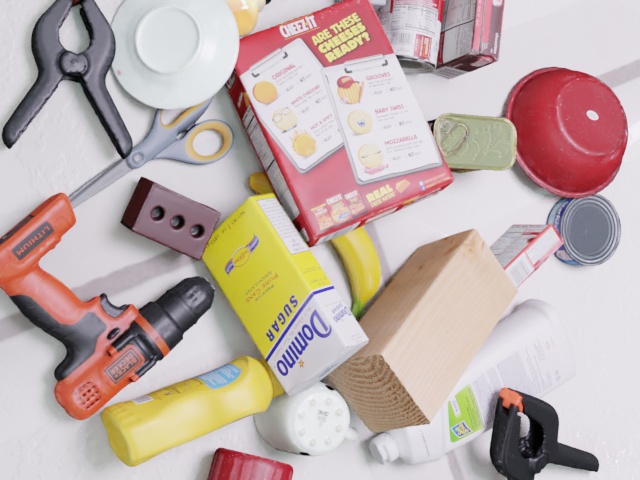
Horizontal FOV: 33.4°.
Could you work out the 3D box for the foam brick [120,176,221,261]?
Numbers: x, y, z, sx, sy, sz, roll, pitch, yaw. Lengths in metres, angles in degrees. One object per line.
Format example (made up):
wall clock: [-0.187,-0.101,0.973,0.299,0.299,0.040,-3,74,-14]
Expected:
foam brick: [-0.145,-0.021,1.037,0.078,0.051,0.053,24,90,-26]

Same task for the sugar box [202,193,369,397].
sugar box: [-0.038,0.052,1.032,0.048,0.093,0.176,-10,63,-54]

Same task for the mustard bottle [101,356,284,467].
mustard bottle: [-0.109,0.156,1.032,0.191,0.096,0.058,-20,96,-23]

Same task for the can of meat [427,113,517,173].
can of meat: [0.146,-0.102,1.154,0.102,0.084,0.057,2,89,-24]

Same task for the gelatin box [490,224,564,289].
gelatin box: [0.217,0.019,1.190,0.089,0.073,0.030,-41,106,-20]

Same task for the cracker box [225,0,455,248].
cracker box: [0.014,-0.118,1.076,0.164,0.072,0.214,-23,84,-18]

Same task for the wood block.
wood block: [0.106,0.091,1.096,0.091,0.090,0.205,53,50,-14]

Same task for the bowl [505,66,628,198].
bowl: [0.294,-0.132,1.217,0.162,0.055,0.162,5,75,-20]

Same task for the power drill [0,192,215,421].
power drill: [-0.213,0.049,1.008,0.184,0.057,0.187,-42,106,-18]

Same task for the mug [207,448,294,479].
mug: [-0.067,0.257,1.061,0.117,0.093,0.081,30,70,-51]

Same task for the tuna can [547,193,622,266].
tuna can: [0.308,-0.012,1.251,0.086,0.034,0.086,0,89,-23]

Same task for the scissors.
scissors: [-0.163,-0.073,1.057,0.096,0.016,0.201,42,77,-20]

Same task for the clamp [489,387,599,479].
clamp: [0.242,0.237,1.187,0.164,0.036,0.210,-33,125,-24]

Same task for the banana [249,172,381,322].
banana: [0.008,-0.007,1.118,0.069,0.037,0.197,-43,105,-20]

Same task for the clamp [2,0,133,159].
clamp: [-0.244,-0.158,1.010,0.120,0.039,0.171,-5,84,-26]

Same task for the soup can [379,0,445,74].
soup can: [0.097,-0.236,1.144,0.068,0.069,0.102,9,86,-23]

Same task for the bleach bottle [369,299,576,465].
bleach bottle: [0.161,0.164,1.168,0.250,0.068,0.102,-27,107,-20]

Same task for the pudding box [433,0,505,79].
pudding box: [0.156,-0.228,1.145,0.039,0.114,0.090,9,85,-21]
